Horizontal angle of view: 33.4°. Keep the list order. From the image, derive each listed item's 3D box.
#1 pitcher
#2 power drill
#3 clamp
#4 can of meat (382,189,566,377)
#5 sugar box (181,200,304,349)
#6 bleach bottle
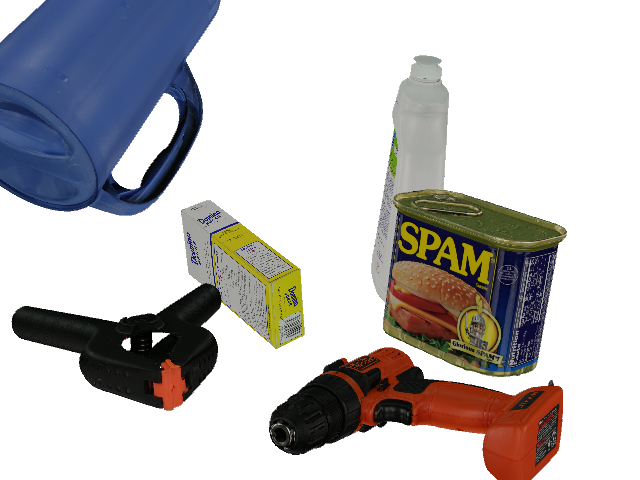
[{"bbox_3d":[-0.171,-0.143,0.868,0.145,0.242,0.149,11,-39,25],"label":"pitcher"},{"bbox_3d":[0.076,0.133,0.810,0.188,0.057,0.184,10,16,30],"label":"power drill"},{"bbox_3d":[-0.121,0.071,0.772,0.164,0.036,0.210,-10,15,-26],"label":"clamp"},{"bbox_3d":[0.086,0.024,0.624,0.057,0.084,0.102,-11,24,-43],"label":"can of meat"},{"bbox_3d":[-0.086,0.034,1.164,0.048,0.093,0.176,-23,40,-27],"label":"sugar box"},{"bbox_3d":[0.098,-0.064,1.110,0.068,0.251,0.102,1,26,-7],"label":"bleach bottle"}]
